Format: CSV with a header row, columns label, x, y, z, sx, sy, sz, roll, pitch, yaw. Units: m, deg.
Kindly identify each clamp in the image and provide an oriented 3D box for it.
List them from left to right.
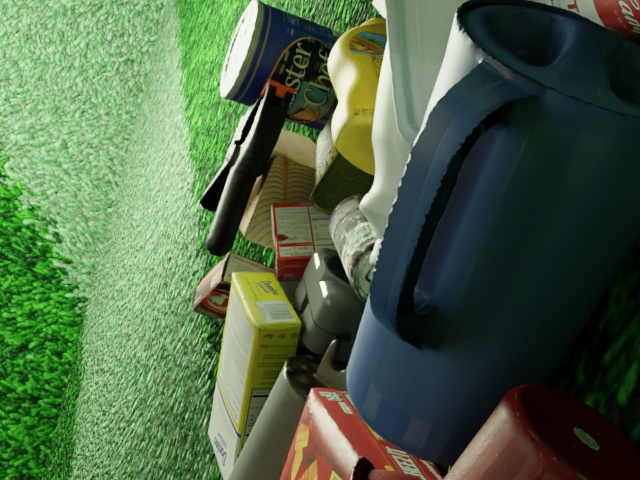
label,x,y,z,sx,sy,sz,roll,pitch,yaw
clamp,-0.075,-0.077,1.034,0.171,0.039,0.120,-63,25,10

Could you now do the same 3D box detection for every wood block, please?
label,x,y,z,sx,sy,sz,roll,pitch,yaw
wood block,-0.042,-0.058,1.126,0.206,0.090,0.091,-125,55,-68

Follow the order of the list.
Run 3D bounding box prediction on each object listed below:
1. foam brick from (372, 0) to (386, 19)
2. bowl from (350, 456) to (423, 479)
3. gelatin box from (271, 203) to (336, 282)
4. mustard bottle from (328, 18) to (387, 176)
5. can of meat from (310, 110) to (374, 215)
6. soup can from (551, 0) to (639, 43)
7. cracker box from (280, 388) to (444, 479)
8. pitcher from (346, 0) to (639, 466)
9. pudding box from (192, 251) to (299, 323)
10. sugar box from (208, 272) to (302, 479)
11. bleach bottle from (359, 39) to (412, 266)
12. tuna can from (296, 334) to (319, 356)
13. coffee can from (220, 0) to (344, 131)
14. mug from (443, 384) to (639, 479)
label,x,y,z,sx,sy,sz,roll,pitch,yaw
foam brick,0.092,-0.197,0.875,0.051,0.078,0.053,-109,42,-63
bowl,0.061,0.193,0.570,0.162,0.055,0.162,-12,-90,-79
gelatin box,-0.006,0.001,0.987,0.089,0.073,0.030,-99,8,-52
mustard bottle,0.054,-0.130,0.894,0.191,0.096,0.058,-94,26,-48
can of meat,0.034,-0.083,0.979,0.084,0.057,0.102,-87,23,-46
soup can,0.178,-0.141,0.582,0.102,0.068,0.068,-149,77,-72
cracker box,0.006,0.231,0.742,0.164,0.072,0.214,-136,64,-70
pitcher,0.090,0.005,0.569,0.145,0.149,0.243,-93,19,-58
pudding box,-0.055,0.059,1.017,0.090,0.113,0.039,139,148,-59
sugar box,-0.060,0.127,0.948,0.093,0.048,0.176,-122,36,-57
bleach bottle,0.080,-0.100,0.778,0.068,0.102,0.251,-169,97,-76
tuna can,-0.027,0.129,0.998,0.086,0.033,0.086,-163,90,-72
coffee can,-0.017,-0.168,1.070,0.103,0.140,0.103,-163,90,-72
mug,0.103,0.128,0.509,0.082,0.093,0.117,-60,-4,23
